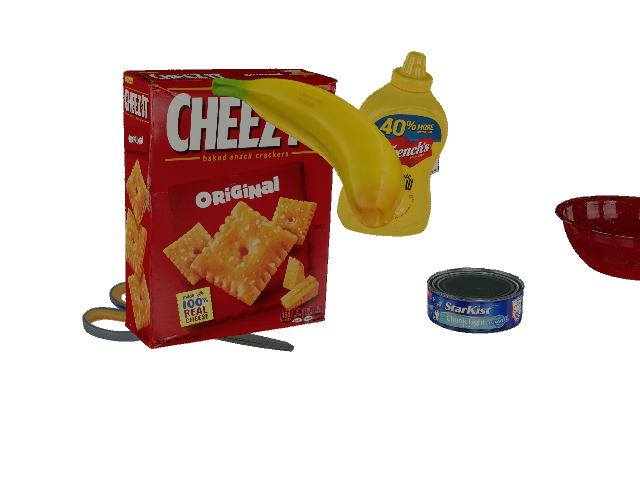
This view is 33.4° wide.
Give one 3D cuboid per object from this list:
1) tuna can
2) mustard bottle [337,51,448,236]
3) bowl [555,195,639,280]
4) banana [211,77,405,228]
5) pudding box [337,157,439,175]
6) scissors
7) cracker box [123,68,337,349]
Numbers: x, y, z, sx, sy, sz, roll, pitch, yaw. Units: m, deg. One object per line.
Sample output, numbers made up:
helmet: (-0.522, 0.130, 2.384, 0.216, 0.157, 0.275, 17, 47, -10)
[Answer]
tuna can: (0.138, 0.053, 0.951, 0.086, 0.034, 0.086, -1, 17, 0)
mustard bottle: (0.080, -0.100, 1.094, 0.096, 0.192, 0.058, 4, 27, -13)
bowl: (0.315, 0.000, 1.068, 0.162, 0.055, 0.162, 1, 17, -1)
banana: (0.005, -0.058, 0.656, 0.069, 0.037, 0.198, -18, 36, -25)
pudding box: (0.091, -0.105, 1.433, 0.113, 0.039, 0.090, -27, 39, -32)
scissors: (-0.127, 0.073, 1.036, 0.201, 0.016, 0.096, 3, 32, -4)
cracker box: (-0.074, -0.030, 0.873, 0.163, 0.214, 0.072, -6, 18, -29)
